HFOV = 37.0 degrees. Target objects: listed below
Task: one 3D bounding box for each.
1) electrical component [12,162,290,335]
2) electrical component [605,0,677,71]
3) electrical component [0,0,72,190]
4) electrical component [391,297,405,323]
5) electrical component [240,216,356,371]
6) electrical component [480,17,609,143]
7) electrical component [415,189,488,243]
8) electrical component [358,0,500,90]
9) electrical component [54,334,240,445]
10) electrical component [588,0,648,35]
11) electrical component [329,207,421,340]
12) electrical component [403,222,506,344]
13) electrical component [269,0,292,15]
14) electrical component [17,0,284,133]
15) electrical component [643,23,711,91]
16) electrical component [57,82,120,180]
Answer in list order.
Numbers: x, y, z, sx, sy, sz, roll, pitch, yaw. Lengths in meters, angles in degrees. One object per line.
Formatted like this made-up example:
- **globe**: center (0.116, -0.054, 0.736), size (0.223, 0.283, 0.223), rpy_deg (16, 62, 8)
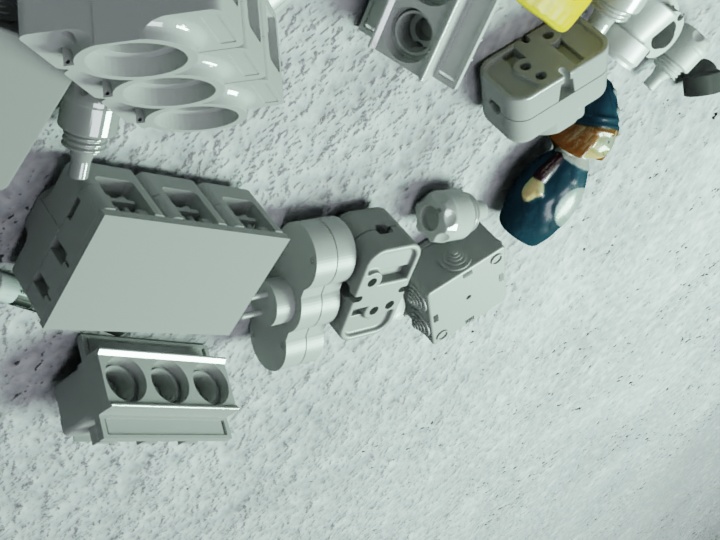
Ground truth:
- **electrical component**: center (-0.135, -0.012, 0.699), size (0.150, 0.061, 0.089), rpy_deg (6, 125, -48)
- **electrical component**: center (0.217, -0.193, 0.856), size (0.045, 0.045, 0.055), rpy_deg (13, 120, -51)
- **electrical component**: center (-0.205, -0.096, 0.541), size (0.100, 0.048, 0.099), rpy_deg (13, 120, -51)
- **electrical component**: center (0.019, 0.019, 0.917), size (0.035, 0.035, 0.061), rpy_deg (-31, 144, -15)
- **electrical component**: center (-0.059, 0.022, 0.825), size (0.074, 0.052, 0.138), rpy_deg (-12, 138, -37)
- **electrical component**: center (0.142, -0.144, 0.829), size (0.095, 0.053, 0.059), rpy_deg (-32, 146, -12)
- **electrical component**: center (0.079, -0.046, 0.892), size (0.062, 0.043, 0.043), rpy_deg (-10, 137, -40)
- **electrical component**: center (0.059, -0.189, 0.682), size (0.063, 0.079, 0.121), rpy_deg (-33, 154, -53)
- **electrical component**: center (-0.159, 0.094, 0.798), size (0.063, 0.078, 0.121), rpy_deg (-33, 154, 31)
- **electrical component**: center (0.195, -0.208, 0.818), size (0.048, 0.048, 0.062), rpy_deg (-8, 142, -40)
- **electrical component**: center (0.000, 0.000, 0.851), size (0.054, 0.059, 0.095), rpy_deg (-12, 137, -37)
- **electrical component**: center (0.083, 0.010, 0.957), size (0.100, 0.048, 0.099), rpy_deg (-32, 146, -14)
- **electrical component**: center (-0.037, -0.184, 0.611), size (0.081, 0.043, 0.043), rpy_deg (-41, 147, 1)
- **electrical component**: center (-0.096, -0.117, 0.528), size (0.089, 0.061, 0.150), rpy_deg (-6, 173, 6)
- **electrical component**: center (0.272, -0.182, 0.934), size (0.061, 0.035, 0.035), rpy_deg (-48, 147, 14)
- **electrical component**: center (-0.156, -0.081, 0.613), size (0.035, 0.035, 0.061), rpy_deg (-4, 120, -43)
